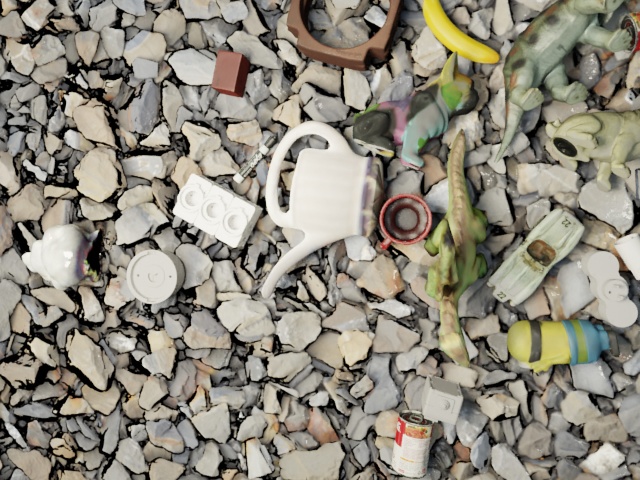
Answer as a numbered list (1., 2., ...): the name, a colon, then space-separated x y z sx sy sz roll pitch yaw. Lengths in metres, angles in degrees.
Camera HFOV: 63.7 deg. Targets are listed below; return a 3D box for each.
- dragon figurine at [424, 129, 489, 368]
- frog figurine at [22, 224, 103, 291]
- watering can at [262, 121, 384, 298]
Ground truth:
1. dragon figurine: 0.232 0.004 0.876 0.122 0.243 0.410 -1 93 14
2. frog figurine: -0.546 0.034 1.066 0.159 0.125 0.135 2 111 -2
3. watering can: 0.003 -0.049 0.977 0.224 0.104 0.347 8 91 9
